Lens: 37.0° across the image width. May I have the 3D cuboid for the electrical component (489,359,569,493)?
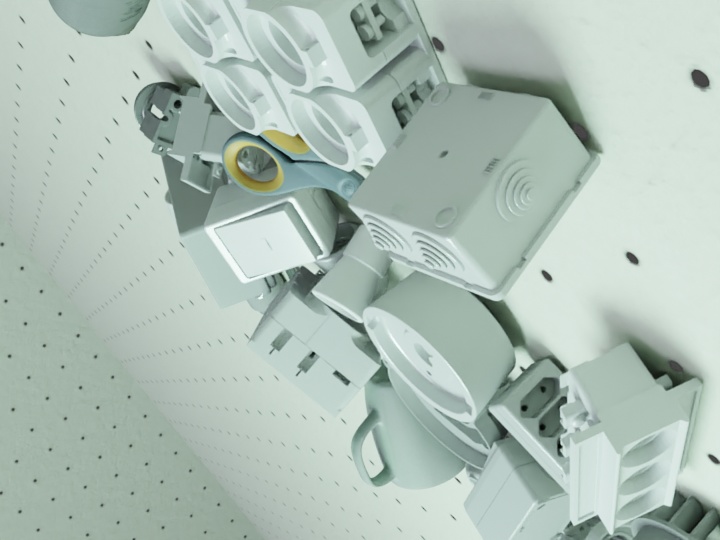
[{"bbox_3d":[0.133,0.110,0.749,0.083,0.047,0.075,47,167,2],"label":"electrical component"}]

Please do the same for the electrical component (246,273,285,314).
[{"bbox_3d":[-0.094,0.026,1.100,0.043,0.043,0.062,30,158,43],"label":"electrical component"}]

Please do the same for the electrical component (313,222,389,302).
[{"bbox_3d":[-0.008,-0.003,0.836,0.045,0.045,0.055,22,150,54],"label":"electrical component"}]

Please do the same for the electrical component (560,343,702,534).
[{"bbox_3d":[0.156,0.101,0.645,0.121,0.079,0.063,74,170,-55],"label":"electrical component"}]

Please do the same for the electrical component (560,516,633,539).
[{"bbox_3d":[0.188,0.215,0.830,0.078,0.058,0.057,51,165,-12],"label":"electrical component"}]

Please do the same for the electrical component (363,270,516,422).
[{"bbox_3d":[0.061,0.047,0.757,0.108,0.060,0.108,42,162,17],"label":"electrical component"}]

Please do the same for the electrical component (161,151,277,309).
[{"bbox_3d":[-0.123,-0.042,0.933,0.108,0.056,0.108,70,180,-50],"label":"electrical component"}]

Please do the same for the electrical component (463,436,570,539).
[{"bbox_3d":[0.122,0.169,0.807,0.061,0.062,0.096,57,141,34],"label":"electrical component"}]

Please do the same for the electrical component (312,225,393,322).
[{"bbox_3d":[0.000,0.000,0.789,0.044,0.065,0.044,31,172,5],"label":"electrical component"}]

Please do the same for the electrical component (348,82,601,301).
[{"bbox_3d":[0.053,-0.043,0.526,0.048,0.099,0.100,45,167,-36],"label":"electrical component"}]

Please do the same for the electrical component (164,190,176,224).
[{"bbox_3d":[-0.149,-0.047,1.070,0.079,0.043,0.077,28,154,45],"label":"electrical component"}]

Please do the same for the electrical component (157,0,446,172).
[{"bbox_3d":[-0.041,-0.128,0.619,0.186,0.060,0.105,27,153,48],"label":"electrical component"}]

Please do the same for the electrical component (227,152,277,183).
[{"bbox_3d":[-0.076,-0.063,0.864,0.045,0.045,0.055,23,150,52],"label":"electrical component"}]

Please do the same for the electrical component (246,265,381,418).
[{"bbox_3d":[-0.031,0.050,0.881,0.089,0.061,0.150,40,-173,-5],"label":"electrical component"}]

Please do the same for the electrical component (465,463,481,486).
[{"bbox_3d":[0.134,0.179,0.897,0.079,0.044,0.077,39,168,-6],"label":"electrical component"}]

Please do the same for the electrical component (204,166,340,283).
[{"bbox_3d":[-0.072,-0.033,0.818,0.096,0.061,0.061,-18,124,21],"label":"electrical component"}]

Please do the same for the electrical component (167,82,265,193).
[{"bbox_3d":[-0.103,-0.099,0.806,0.064,0.081,0.042,10,174,20],"label":"electrical component"}]

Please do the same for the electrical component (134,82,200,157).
[{"bbox_3d":[-0.161,-0.130,0.905,0.048,0.066,0.055,17,-166,-39],"label":"electrical component"}]
